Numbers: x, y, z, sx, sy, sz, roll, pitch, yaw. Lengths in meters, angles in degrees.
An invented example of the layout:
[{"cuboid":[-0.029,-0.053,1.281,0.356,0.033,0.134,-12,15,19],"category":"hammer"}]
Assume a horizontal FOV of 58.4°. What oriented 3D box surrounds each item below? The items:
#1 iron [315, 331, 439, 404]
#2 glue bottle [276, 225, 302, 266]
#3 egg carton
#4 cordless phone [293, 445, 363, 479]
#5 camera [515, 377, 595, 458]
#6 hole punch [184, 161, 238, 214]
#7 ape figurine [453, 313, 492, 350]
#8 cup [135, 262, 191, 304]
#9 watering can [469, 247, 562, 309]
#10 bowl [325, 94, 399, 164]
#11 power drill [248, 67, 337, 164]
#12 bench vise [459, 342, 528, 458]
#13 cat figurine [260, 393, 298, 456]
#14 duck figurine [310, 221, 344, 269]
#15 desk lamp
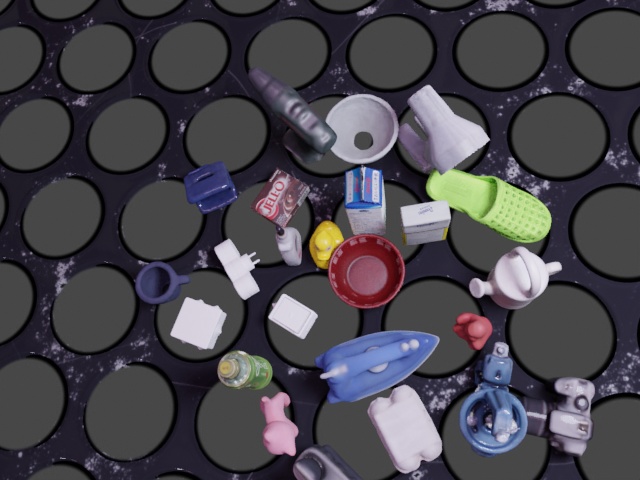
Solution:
[{"cuboid":[0.117,0.233,1.128,0.258,0.141,0.118,-22,73,2],"category":"iron"},{"cuboid":[-0.070,0.000,1.200,0.037,0.173,0.078,-7,74,7],"category":"glue bottle"},{"cuboid":[0.167,0.369,1.122,0.107,0.069,0.150,-29,73,0],"category":"egg carton"},{"cuboid":[0.009,0.454,1.060,0.147,0.185,0.094,37,83,16],"category":"cordless phone"},{"cuboid":[0.436,0.324,1.080,0.136,0.101,0.143,10,77,11],"category":"camera"},{"cuboid":[-0.256,-0.126,1.304,0.108,0.091,0.101,-24,73,1],"category":"hole punch"},{"cuboid":[0.308,0.180,1.141,0.076,0.092,0.078,-9,74,6],"category":"ape figurine"},{"cuboid":[-0.329,0.099,1.251,0.117,0.095,0.091,-9,74,6],"category":"cup"},{"cuboid":[0.379,0.075,1.106,0.173,0.194,0.101,-38,73,-3],"category":"watering can"},{"cuboid":[0.095,-0.238,1.294,0.167,0.075,0.167,-2,75,8],"category":"bowl"},{"cuboid":[-0.054,-0.257,1.249,0.229,0.208,0.076,41,84,16],"category":"power drill"},{"cuboid":[0.310,0.293,1.044,0.121,0.220,0.207,-9,74,6],"category":"bench vise"},{"cuboid":[-0.087,0.368,1.132,0.067,0.118,0.127,-22,73,2],"category":"cat figurine"},{"cuboid":[0.011,0.004,1.234,0.077,0.086,0.104,2,75,9],"category":"duck figurine"},{"cuboid":[0.245,-0.217,1.194,0.118,0.214,0.203,-36,73,-2],"category":"desk lamp"}]
